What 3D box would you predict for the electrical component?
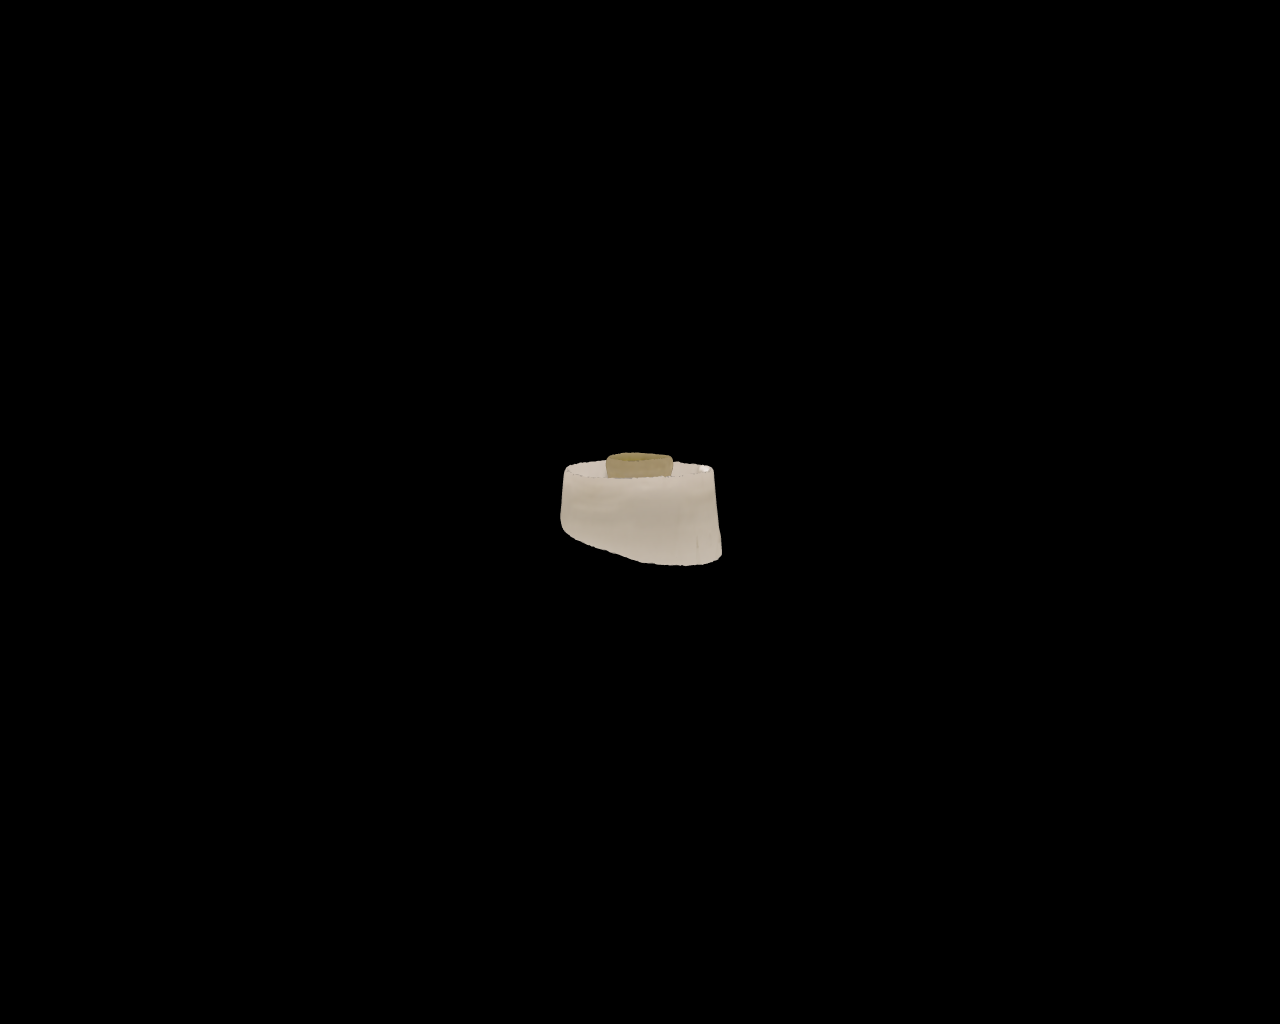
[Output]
[{"bbox_3d":[0.001,-0.003,0.650,0.099,0.064,0.099,0,9,0],"label":"electrical component"}]
